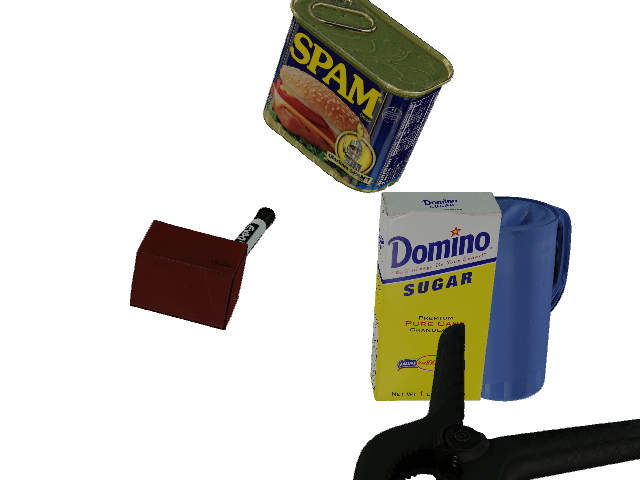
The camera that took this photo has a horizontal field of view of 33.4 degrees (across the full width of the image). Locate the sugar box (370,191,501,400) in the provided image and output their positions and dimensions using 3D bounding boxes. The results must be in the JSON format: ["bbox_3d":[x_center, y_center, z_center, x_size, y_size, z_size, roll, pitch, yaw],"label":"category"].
[{"bbox_3d":[0.092,0.048,0.873,0.093,0.176,0.048,-1,28,-3],"label":"sugar box"}]

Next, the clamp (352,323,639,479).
[{"bbox_3d":[0.083,0.128,0.668,0.209,0.036,0.165,-25,39,-31],"label":"clamp"}]

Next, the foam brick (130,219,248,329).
[{"bbox_3d":[-0.101,0.026,0.819,0.078,0.051,0.053,15,30,2],"label":"foam brick"}]

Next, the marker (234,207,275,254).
[{"bbox_3d":[-0.070,-0.001,1.024,0.020,0.020,0.121,0,26,19],"label":"marker"}]

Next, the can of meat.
[{"bbox_3d":[0.018,-0.090,0.644,0.102,0.084,0.057,41,45,20],"label":"can of meat"}]

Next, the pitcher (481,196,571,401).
[{"bbox_3d":[0.238,0.071,1.343,0.149,0.243,0.145,1,21,12],"label":"pitcher"}]
